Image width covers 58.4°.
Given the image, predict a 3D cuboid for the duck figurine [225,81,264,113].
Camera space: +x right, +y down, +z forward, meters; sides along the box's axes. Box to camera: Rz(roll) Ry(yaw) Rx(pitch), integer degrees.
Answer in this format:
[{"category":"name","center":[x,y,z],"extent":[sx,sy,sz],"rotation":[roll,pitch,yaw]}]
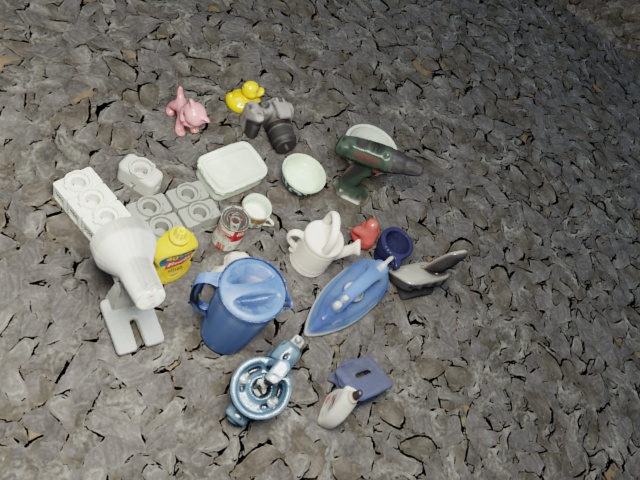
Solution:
[{"category":"duck figurine","center":[-0.200,-0.395,1.553],"extent":[0.105,0.086,0.077],"rotation":[-5,64,-28]}]

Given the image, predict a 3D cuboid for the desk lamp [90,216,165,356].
[{"category":"desk lamp","center":[-0.362,0.087,1.111],"extent":[0.118,0.213,0.203],"rotation":[-16,70,-32]}]

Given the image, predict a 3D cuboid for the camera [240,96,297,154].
[{"category":"camera","center":[-0.123,-0.307,1.528],"extent":[0.143,0.100,0.136],"rotation":[-9,66,-29]}]

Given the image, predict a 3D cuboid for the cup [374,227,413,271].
[{"category":"cup","center":[0.180,0.038,1.473],"extent":[0.092,0.094,0.117],"rotation":[12,57,-19]}]

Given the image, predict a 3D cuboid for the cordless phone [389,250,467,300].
[{"category":"cordless phone","center":[0.273,0.070,1.441],"extent":[0.148,0.185,0.094],"rotation":[-12,67,-30]}]

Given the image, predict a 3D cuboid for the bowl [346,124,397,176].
[{"category":"bowl","center":[0.134,-0.244,1.630],"extent":[0.168,0.074,0.167],"rotation":[12,57,-19]}]

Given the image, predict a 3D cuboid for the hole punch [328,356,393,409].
[{"category":"hole punch","center":[0.089,0.310,1.270],"extent":[0.109,0.091,0.101],"rotation":[-15,69,-31]}]

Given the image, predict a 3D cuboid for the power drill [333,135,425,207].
[{"category":"power drill","center":[0.131,-0.180,1.507],"extent":[0.230,0.208,0.075],"rotation":[24,54,-11]}]

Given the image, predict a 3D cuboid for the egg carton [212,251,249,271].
[{"category":"egg carton","center":[-0.167,0.097,1.288],"extent":[0.150,0.069,0.107],"rotation":[38,53,0]}]

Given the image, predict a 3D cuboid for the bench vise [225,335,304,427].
[{"category":"bench vise","center":[-0.099,0.254,1.133],"extent":[0.121,0.219,0.207],"rotation":[26,54,-9]}]

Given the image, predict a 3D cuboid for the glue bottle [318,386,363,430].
[{"category":"glue bottle","center":[0.049,0.337,1.184],"extent":[0.037,0.173,0.078],"rotation":[27,54,-8]}]

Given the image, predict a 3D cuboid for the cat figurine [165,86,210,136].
[{"category":"cat figurine","center":[-0.328,-0.324,1.430],"extent":[0.067,0.117,0.127],"rotation":[-20,71,-33]}]

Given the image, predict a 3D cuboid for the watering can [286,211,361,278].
[{"category":"watering can","center":[0.012,0.003,1.351],"extent":[0.173,0.193,0.101],"rotation":[-5,64,-28]}]

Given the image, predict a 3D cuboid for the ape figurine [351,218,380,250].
[{"category":"ape figurine","center":[0.124,-0.023,1.484],"extent":[0.078,0.092,0.076],"rotation":[14,57,-17]}]

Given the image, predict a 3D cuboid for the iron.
[{"category":"iron","center":[0.074,0.127,1.340],"extent":[0.118,0.141,0.259],"rotation":[47,53,7]}]
